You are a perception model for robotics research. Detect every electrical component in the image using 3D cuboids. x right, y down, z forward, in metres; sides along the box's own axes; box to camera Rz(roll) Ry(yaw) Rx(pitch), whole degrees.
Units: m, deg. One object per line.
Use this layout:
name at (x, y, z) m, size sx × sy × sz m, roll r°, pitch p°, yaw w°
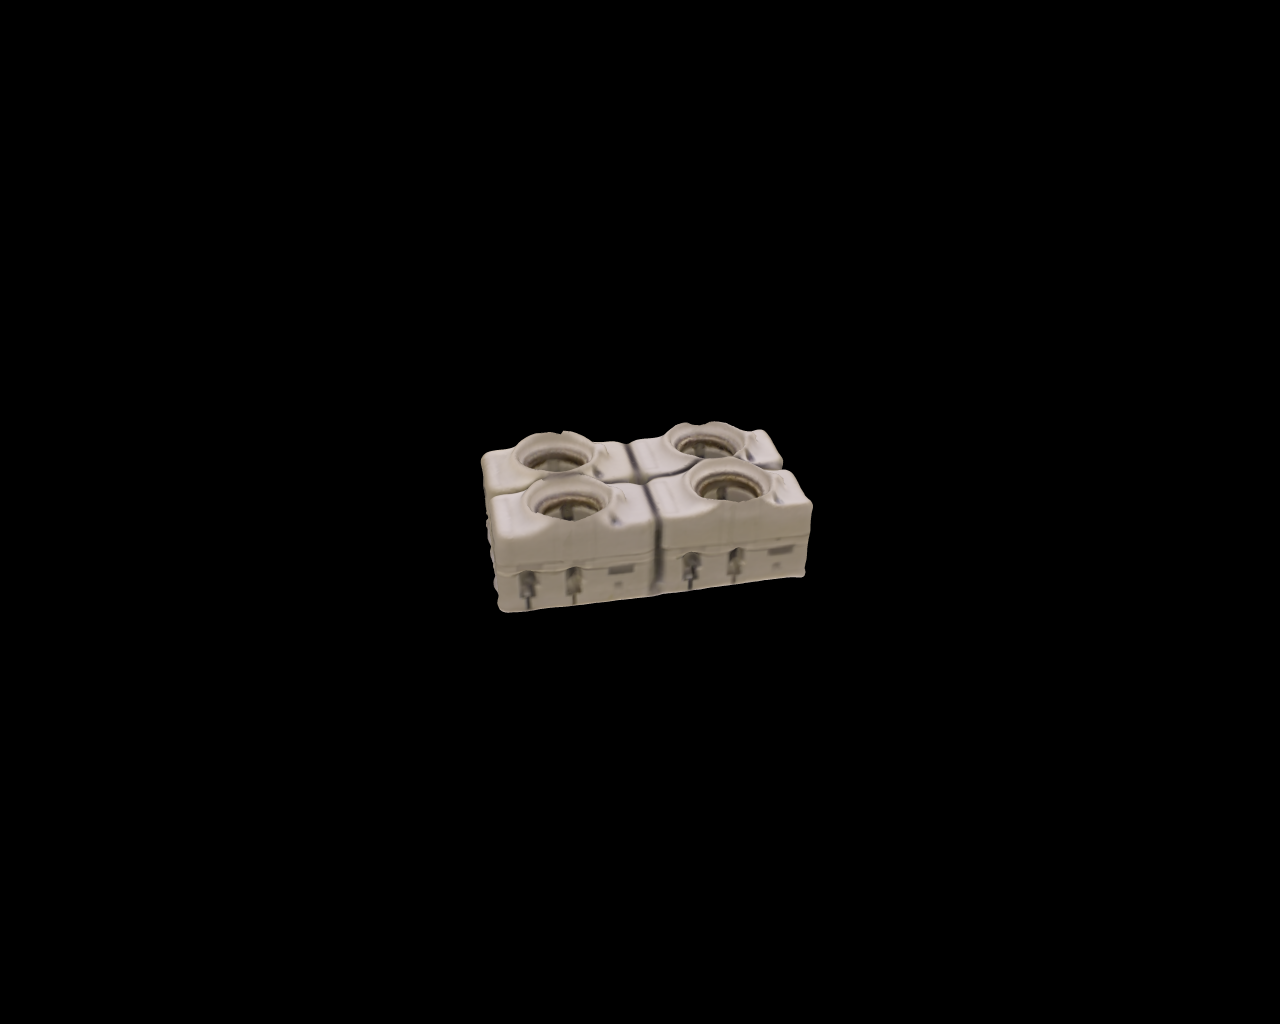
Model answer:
electrical component at (0.001, -0.003, 0.650) m, size 0.186 × 0.060 × 0.105 m, roll -6°, pitch 32°, yaw -9°
